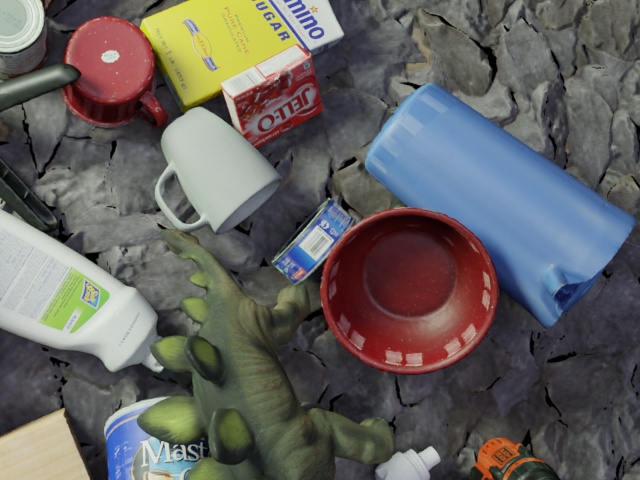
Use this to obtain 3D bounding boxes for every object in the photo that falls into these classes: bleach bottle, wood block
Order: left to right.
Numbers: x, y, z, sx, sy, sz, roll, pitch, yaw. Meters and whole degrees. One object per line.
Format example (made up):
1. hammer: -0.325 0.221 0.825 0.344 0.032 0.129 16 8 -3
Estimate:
1. wood block: -0.302 0.229 0.923 0.206 0.091 0.090 -22 91 -14
2. bleach bottle: -0.250 0.053 0.965 0.250 0.068 0.102 32 82 -11

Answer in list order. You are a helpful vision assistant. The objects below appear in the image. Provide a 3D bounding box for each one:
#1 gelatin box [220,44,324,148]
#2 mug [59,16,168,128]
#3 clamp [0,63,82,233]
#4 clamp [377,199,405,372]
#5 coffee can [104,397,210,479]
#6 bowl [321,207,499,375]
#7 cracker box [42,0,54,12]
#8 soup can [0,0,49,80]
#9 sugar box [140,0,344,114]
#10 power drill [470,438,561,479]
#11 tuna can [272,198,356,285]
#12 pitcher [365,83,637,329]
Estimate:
1. gelatin box: -0.044 -0.136 1.020 0.089 0.073 0.030 -30 51 -13
2. mug: -0.186 -0.148 0.984 0.117 0.082 0.093 46 78 -6
3. clamp: -0.314 -0.110 0.947 0.210 0.036 0.165 21 116 -4
4. clamp: 0.089 0.046 1.055 0.120 0.039 0.171 34 72 -2
5. coffee can: -0.132 0.222 0.927 0.102 0.103 0.140 -2 54 -13
6. bowl: 0.083 0.041 0.989 0.162 0.055 0.162 2 107 6
7. cracker box: -0.276 -0.343 0.984 0.164 0.072 0.213 29 79 -9
8. soup can: -0.278 -0.187 0.956 0.068 0.102 0.068 1 85 -13
9. sugar box: -0.074 -0.201 1.033 0.176 0.048 0.093 -27 92 -12
10. power drill: 0.136 0.263 0.983 0.187 0.184 0.057 -33 96 -4
11. tuna can: -0.007 0.001 1.011 0.033 0.086 0.086 42 78 -5
12. pitcher: 0.170 -0.041 1.026 0.243 0.149 0.145 39 74 7
